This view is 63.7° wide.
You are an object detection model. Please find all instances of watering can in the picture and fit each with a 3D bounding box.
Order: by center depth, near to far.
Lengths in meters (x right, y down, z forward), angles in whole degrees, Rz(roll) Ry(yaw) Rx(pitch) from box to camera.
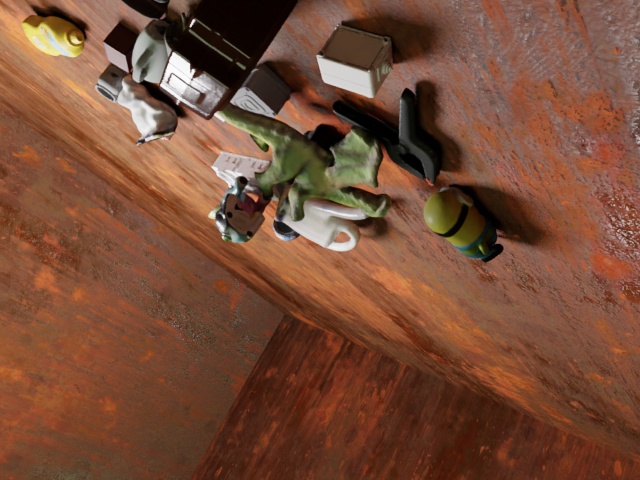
[{"bbox_3d":[0.004,-0.062,1.228,0.224,0.105,0.342,31,161,1],"label":"watering can"}]

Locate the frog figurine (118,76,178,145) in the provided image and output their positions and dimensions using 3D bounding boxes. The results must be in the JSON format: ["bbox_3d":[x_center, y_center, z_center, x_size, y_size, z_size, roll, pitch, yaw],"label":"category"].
[{"bbox_3d":[-0.423,-0.324,1.259,0.138,0.123,0.158,11,120,67],"label":"frog figurine"}]

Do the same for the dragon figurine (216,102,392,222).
[{"bbox_3d":[-0.006,-0.151,0.881,0.241,0.125,0.403,-10,142,34],"label":"dragon figurine"}]
